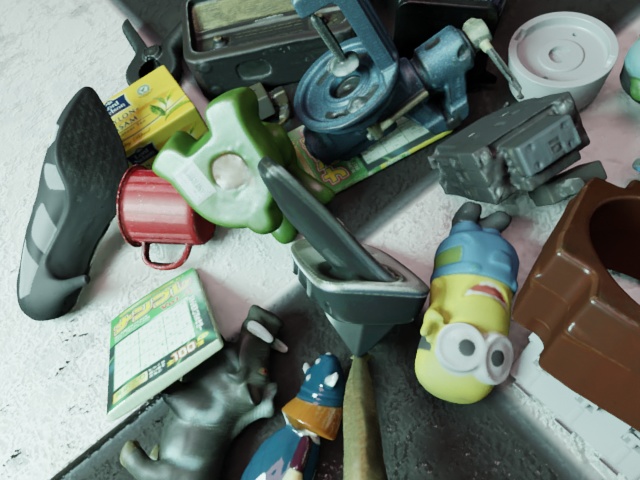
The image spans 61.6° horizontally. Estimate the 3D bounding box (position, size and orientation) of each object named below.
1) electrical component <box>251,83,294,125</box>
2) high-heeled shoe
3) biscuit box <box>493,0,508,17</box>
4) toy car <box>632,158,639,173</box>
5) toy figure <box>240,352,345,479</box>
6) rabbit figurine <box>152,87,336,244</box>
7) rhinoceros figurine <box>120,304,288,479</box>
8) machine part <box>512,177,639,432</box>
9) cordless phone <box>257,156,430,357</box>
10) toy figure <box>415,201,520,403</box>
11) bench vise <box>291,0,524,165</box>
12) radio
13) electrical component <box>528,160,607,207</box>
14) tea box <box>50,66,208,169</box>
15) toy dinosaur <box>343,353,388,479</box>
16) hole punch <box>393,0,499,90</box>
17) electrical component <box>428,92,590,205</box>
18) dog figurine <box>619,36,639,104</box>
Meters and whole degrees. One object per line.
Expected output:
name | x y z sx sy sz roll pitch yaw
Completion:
electrical component | -0.085 -0.155 0.667 0.102 0.045 0.078 -29 33 -5
high-heeled shoe | -0.287 -0.036 0.600 0.145 0.086 0.248 -12 73 40
biscuit box | 0.141 -0.341 0.669 0.203 0.062 0.059 29 32 13
toy car | 0.372 -0.068 0.465 0.162 0.109 0.102 25 106 19
toy figure | -0.019 0.173 0.471 0.064 0.057 0.154 20 70 39
rabbit figurine | -0.058 -0.081 0.564 0.159 0.170 0.121 43 112 -6
rhinoceros figurine | -0.097 0.147 0.495 0.112 0.073 0.190 16 68 21
machine part | 0.265 0.053 0.405 0.202 0.087 0.201 32 44 16
cordless phone | -0.001 -0.002 0.471 0.089 0.184 0.147 -41 22 -1
toy figure | 0.136 0.056 0.486 0.082 0.089 0.180 7 57 13
bench vise | 0.052 -0.178 0.524 0.224 0.240 0.129 -23 51 23
radio | -0.062 -0.270 0.701 0.230 0.073 0.131 -10 61 8
electrical component | 0.239 -0.055 0.514 0.063 0.094 0.021 -25 90 0
tea box | -0.233 -0.128 0.670 0.170 0.068 0.098 -36 62 -6
toy dinosaur | 0.049 0.255 0.333 0.105 0.198 0.471 -9 56 8
hole punch | 0.139 -0.243 0.614 0.142 0.115 0.092 5 56 4
electrical component | 0.184 -0.089 0.519 0.115 0.134 0.058 -35 105 -7
dog figurine | 0.429 -0.139 0.506 0.191 0.108 0.219 -27 63 -3
